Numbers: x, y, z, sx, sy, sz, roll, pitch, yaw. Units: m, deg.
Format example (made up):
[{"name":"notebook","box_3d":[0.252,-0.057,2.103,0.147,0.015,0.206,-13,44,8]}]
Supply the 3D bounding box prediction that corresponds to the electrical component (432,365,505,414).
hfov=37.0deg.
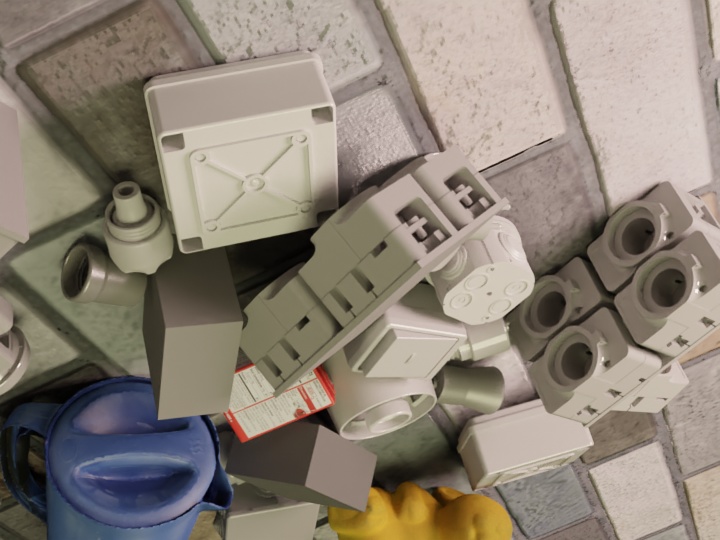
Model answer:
[{"name":"electrical component","box_3d":[0.092,0.105,0.966,0.065,0.044,0.044,10,133,-25]}]

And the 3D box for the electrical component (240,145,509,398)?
[{"name":"electrical component","box_3d":[0.000,0.000,0.728,0.105,0.060,0.186,-35,174,-45]}]

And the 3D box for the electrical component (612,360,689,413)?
[{"name":"electrical component","box_3d":[0.259,0.097,1.019,0.089,0.050,0.055,7,135,-30]}]

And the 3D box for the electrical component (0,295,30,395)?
[{"name":"electrical component","box_3d":[-0.266,0.053,0.741,0.078,0.058,0.057,-25,139,7]}]

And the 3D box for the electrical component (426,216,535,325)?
[{"name":"electrical component","box_3d":[0.092,0.000,0.832,0.080,0.051,0.080,-12,141,-10]}]

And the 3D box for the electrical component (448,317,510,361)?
[{"name":"electrical component","box_3d":[0.091,0.058,0.909,0.078,0.040,0.040,-18,142,-1]}]

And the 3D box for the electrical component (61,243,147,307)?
[{"name":"electrical component","box_3d":[-0.175,0.005,0.737,0.046,0.040,0.040,14,131,-42]}]

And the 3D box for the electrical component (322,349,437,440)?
[{"name":"electrical component","box_3d":[0.015,0.104,0.934,0.099,0.064,0.099,-18,155,-9]}]

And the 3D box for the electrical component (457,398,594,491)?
[{"name":"electrical component","box_3d":[0.155,0.165,1.026,0.109,0.056,0.108,-15,161,-6]}]

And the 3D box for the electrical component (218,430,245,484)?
[{"name":"electrical component","box_3d":[-0.129,0.174,0.953,0.062,0.048,0.048,-28,141,22]}]

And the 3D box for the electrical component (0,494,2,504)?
[{"name":"electrical component","box_3d":[-0.325,0.177,0.862,0.078,0.058,0.057,-3,139,-40]}]

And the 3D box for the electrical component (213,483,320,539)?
[{"name":"electrical component","box_3d":[-0.090,0.231,1.033,0.100,0.048,0.099,-7,140,-16]}]

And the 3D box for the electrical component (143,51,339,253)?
[{"name":"electrical component","box_3d":[-0.071,-0.073,0.673,0.109,0.056,0.108,-12,141,-9]}]

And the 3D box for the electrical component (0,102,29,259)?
[{"name":"electrical component","box_3d":[-0.270,-0.072,0.551,0.060,0.105,0.186,-38,138,22]}]

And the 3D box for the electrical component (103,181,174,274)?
[{"name":"electrical component","box_3d":[-0.147,-0.030,0.703,0.043,0.043,0.062,-13,139,-8]}]

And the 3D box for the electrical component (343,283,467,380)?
[{"name":"electrical component","box_3d":[0.039,0.051,0.862,0.096,0.061,0.061,10,133,-32]}]

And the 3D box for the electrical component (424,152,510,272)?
[{"name":"electrical component","box_3d":[0.070,-0.041,0.775,0.079,0.044,0.077,2,132,-20]}]

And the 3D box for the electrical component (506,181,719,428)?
[{"name":"electrical component","box_3d":[0.213,0.029,0.873,0.060,0.105,0.186,20,127,-39]}]
